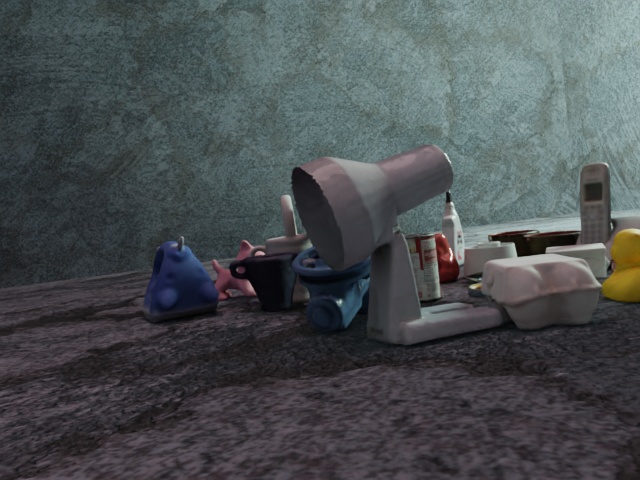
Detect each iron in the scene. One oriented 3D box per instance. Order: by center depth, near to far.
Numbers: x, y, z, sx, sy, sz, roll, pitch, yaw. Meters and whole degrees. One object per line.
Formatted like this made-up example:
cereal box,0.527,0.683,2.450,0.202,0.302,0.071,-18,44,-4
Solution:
iron,-0.274,0.067,1.049,0.119,0.141,0.257,-8,2,-29

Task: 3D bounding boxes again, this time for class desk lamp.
desk lamp,0.080,0.004,0.636,0.203,0.213,0.117,-7,2,-18

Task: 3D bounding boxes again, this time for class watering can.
watering can,-0.042,0.013,1.059,0.173,0.194,0.100,-8,2,-21

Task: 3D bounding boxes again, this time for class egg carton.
egg carton,0.246,0.056,0.659,0.107,0.069,0.150,-7,2,2

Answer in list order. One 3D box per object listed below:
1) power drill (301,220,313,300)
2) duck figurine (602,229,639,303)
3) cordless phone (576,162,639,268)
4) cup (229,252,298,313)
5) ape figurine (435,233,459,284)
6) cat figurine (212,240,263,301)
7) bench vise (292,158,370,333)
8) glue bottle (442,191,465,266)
power drill,0.009,0.003,0.951,0.075,0.208,0.229,-7,2,-6
duck figurine,0.390,0.029,0.711,0.077,0.086,0.105,-6,2,13
cordless phone,0.510,-0.044,0.976,0.094,0.185,0.147,-9,3,-41
cup,-0.090,0.072,0.945,0.117,0.095,0.092,-6,2,9
ape figurine,0.219,0.033,1.058,0.076,0.092,0.077,-7,2,-14
cat figurine,-0.164,0.060,1.198,0.128,0.118,0.067,-7,2,-3
bench vise,0.025,0.002,0.785,0.121,0.220,0.208,-6,2,8
glue bottle,0.300,-0.026,1.308,0.037,0.173,0.078,-5,3,29
